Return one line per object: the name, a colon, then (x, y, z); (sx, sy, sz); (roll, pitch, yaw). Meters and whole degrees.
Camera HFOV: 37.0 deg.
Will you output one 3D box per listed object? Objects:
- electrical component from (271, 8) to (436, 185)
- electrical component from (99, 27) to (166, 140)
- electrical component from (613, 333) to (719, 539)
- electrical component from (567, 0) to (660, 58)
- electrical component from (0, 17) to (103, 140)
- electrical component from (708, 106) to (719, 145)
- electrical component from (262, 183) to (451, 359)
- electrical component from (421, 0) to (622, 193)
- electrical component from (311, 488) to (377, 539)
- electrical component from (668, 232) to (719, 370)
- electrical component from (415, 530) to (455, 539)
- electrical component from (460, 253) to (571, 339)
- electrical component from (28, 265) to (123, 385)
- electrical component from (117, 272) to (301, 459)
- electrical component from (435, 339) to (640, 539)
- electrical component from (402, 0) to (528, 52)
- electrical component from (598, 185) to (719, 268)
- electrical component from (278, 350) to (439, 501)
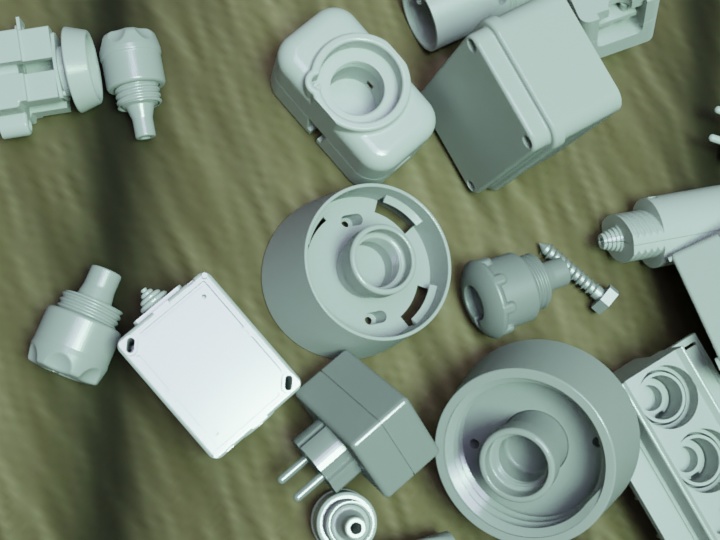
electrical component: (-0.004, -0.100, 0.624); (0.054, 0.059, 0.095); (-41, 90, -13)
electrical component: (-0.128, -0.105, 0.616); (0.035, 0.035, 0.061); (-10, 85, -11)
electrical component: (0.187, 0.110, 0.624); (0.079, 0.063, 0.121); (-29, 88, -12)
electrical component: (0.141, -0.179, 0.654); (0.050, 0.055, 0.089); (-19, 69, 2)
electrical component: (-0.177, -0.110, 0.604); (0.055, 0.048, 0.066); (-10, 83, -3)
electrical component: (0.253, -0.081, 0.669); (0.074, 0.052, 0.138); (16, 79, -7)
electrical component: (0.000, 0.000, 0.620); (0.099, 0.064, 0.099); (5, 77, -22)
electrical component: (0.087, -0.097, 0.612); (0.057, 0.113, 0.078); (-29, 87, -16)
electrical component: (-0.007, 0.138, 0.587); (0.035, 0.061, 0.035); (1, 82, -9)
electrical component: (0.230, 0.028, 0.618); (0.061, 0.062, 0.096); (-27, 56, 18)
electrical component: (0.021, 0.171, 0.579); (0.077, 0.079, 0.044); (-14, 73, -11)
electrical component: (0.094, 0.010, 0.633); (0.062, 0.048, 0.048); (-19, 85, -19)
electrical component: (-0.151, 0.028, 0.589); (0.043, 0.043, 0.062); (22, 77, -6)
electrical component: (-0.087, 0.048, 0.587); (0.062, 0.061, 0.096); (-41, 90, -12)
electrical component: (0.093, 0.097, 0.584); (0.108, 0.060, 0.108); (4, 101, 23)
electrical component: (0.071, -0.169, 0.655); (0.081, 0.043, 0.043); (-26, 87, -13)
electrical component: (0.184, -0.024, 0.653); (0.081, 0.043, 0.043); (-10, 84, -11)
electrical component: (-0.011, 0.095, 0.584); (0.077, 0.066, 0.047); (-40, 126, -12)
